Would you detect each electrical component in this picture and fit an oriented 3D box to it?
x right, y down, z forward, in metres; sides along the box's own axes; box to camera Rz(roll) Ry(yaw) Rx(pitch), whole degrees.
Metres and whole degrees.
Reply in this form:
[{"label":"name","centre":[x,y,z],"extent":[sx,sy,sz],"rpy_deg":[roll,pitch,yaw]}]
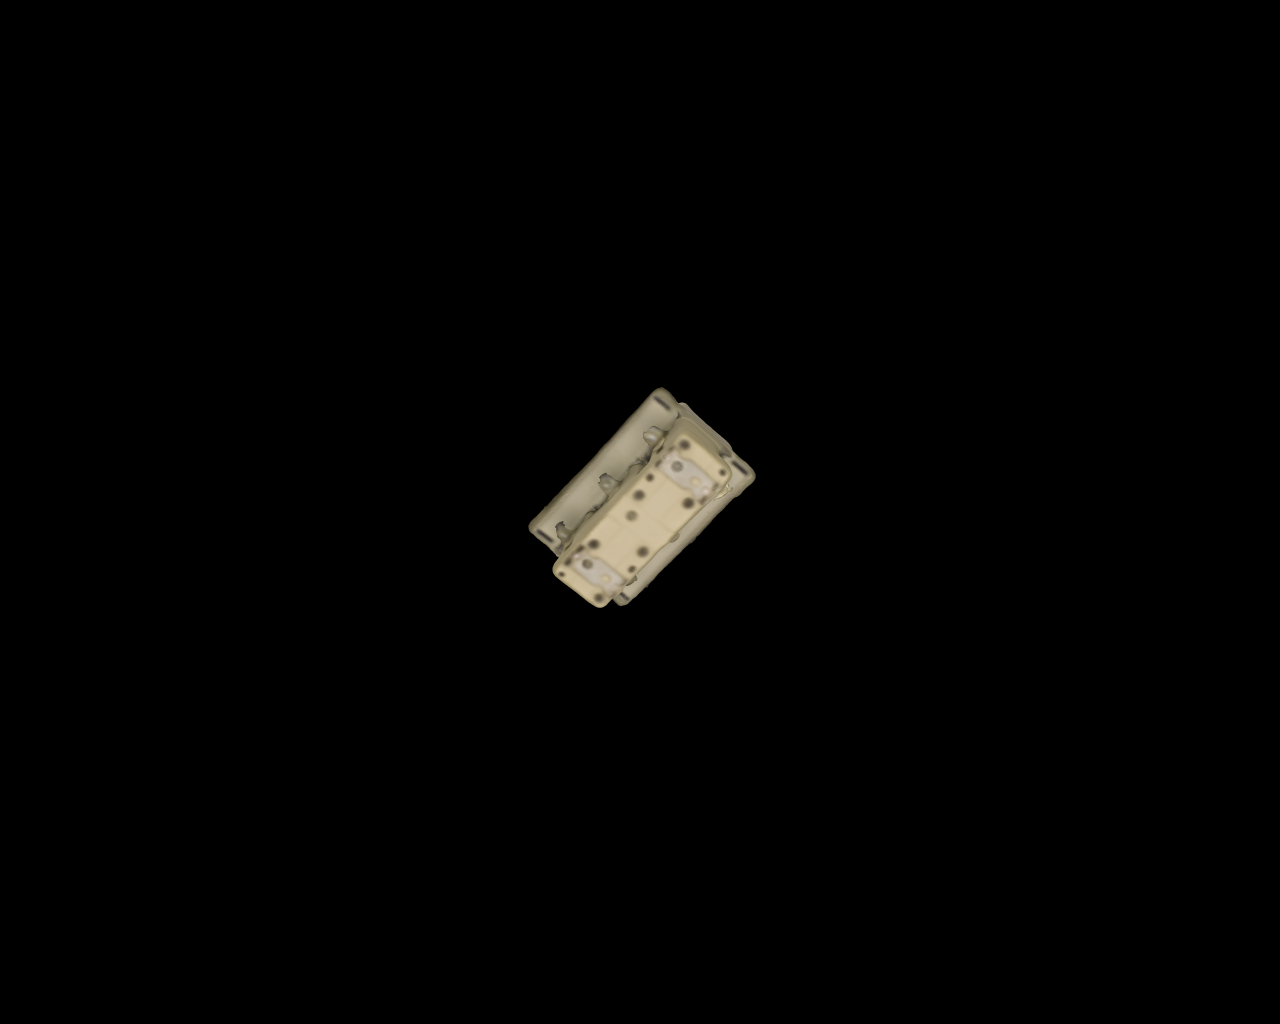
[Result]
[{"label":"electrical component","centre":[0.001,-0.003,0.650],"extent":[0.078,0.121,0.063],"rpy_deg":[41,16,-14]}]
